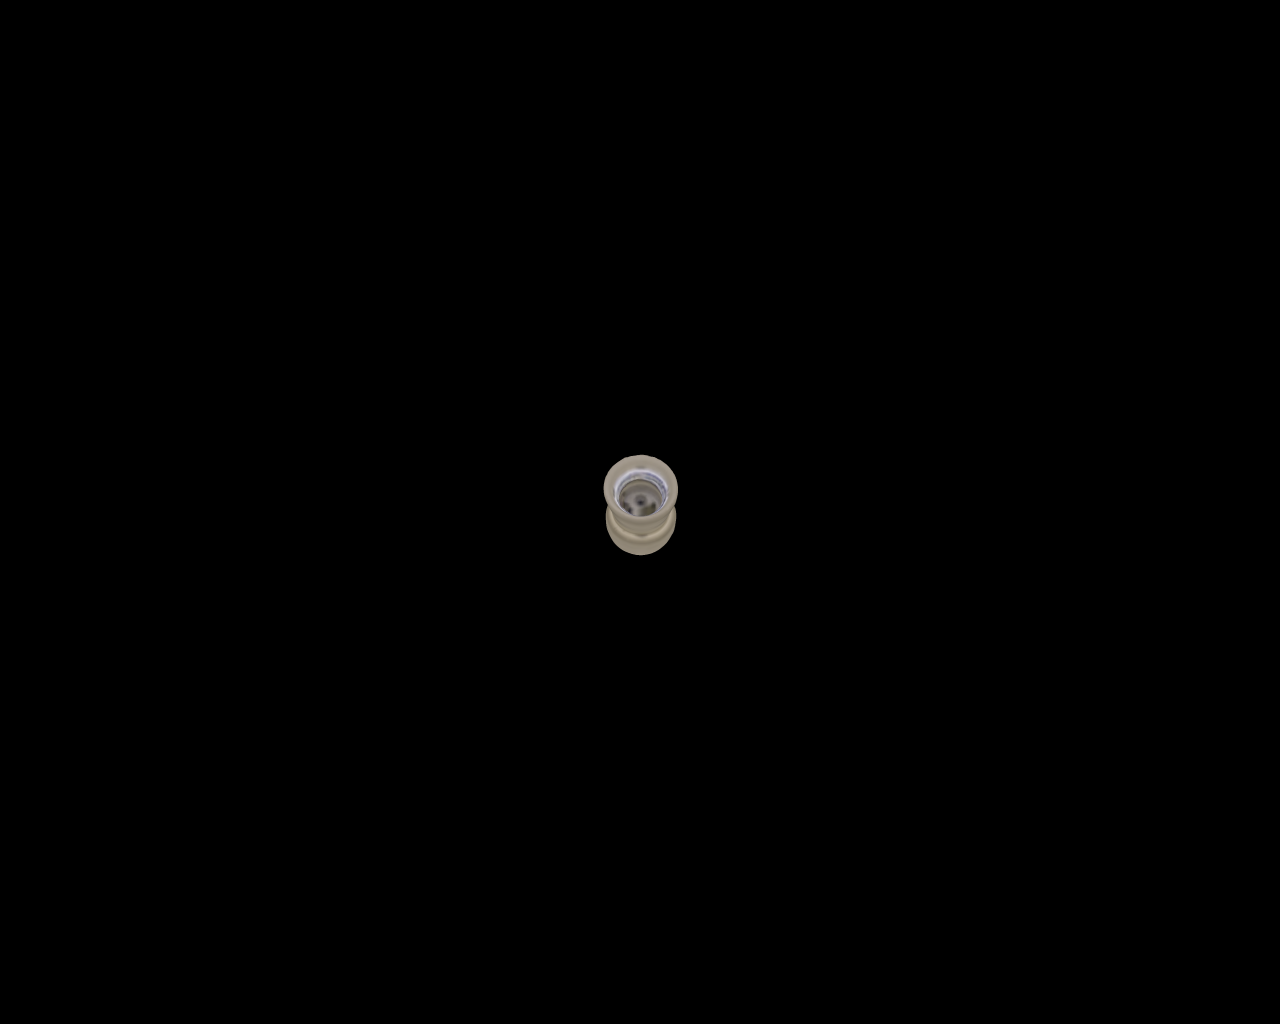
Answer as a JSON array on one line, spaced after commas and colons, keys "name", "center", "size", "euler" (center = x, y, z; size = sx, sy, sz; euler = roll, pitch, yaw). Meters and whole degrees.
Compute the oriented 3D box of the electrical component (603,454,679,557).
[{"name": "electrical component", "center": [0.001, -0.003, 0.650], "size": [0.045, 0.045, 0.055], "euler": [0, -27, 0]}]
